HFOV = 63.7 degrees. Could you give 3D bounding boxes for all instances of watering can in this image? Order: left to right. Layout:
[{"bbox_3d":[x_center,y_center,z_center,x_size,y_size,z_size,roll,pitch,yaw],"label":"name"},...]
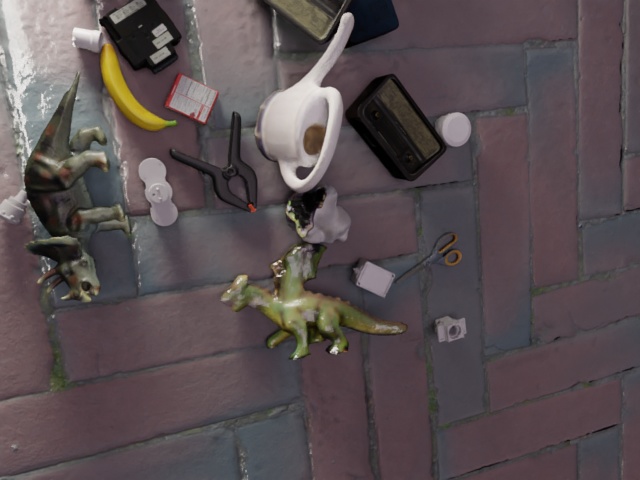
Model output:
[{"bbox_3d":[-0.027,-0.270,1.037,0.104,0.225,0.347,10,93,-40],"label":"watering can"}]

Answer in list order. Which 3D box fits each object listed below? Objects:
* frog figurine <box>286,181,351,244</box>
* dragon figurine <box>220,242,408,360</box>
[{"bbox_3d":[0.004,-0.058,1.154,0.158,0.123,0.138,16,84,-57],"label":"frog figurine"},{"bbox_3d":[-0.013,0.125,1.151,0.411,0.122,0.242,-8,92,-12],"label":"dragon figurine"}]
